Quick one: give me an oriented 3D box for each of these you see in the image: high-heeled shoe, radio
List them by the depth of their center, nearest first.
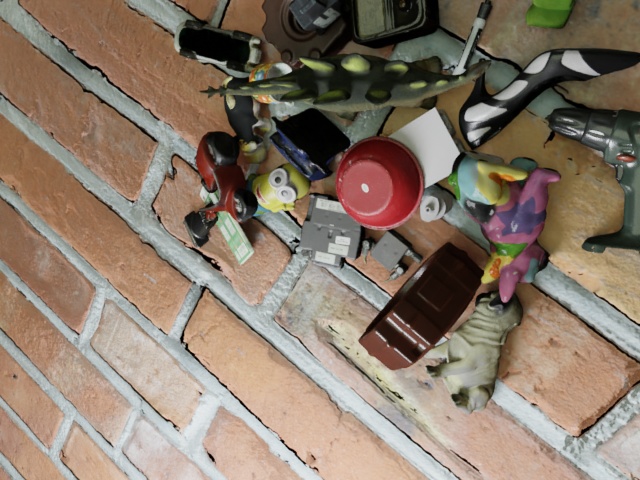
[{"bbox_3d":[0.331,-0.206,0.803,0.249,0.086,0.145,6,108,30],"label":"high-heeled shoe"},{"bbox_3d":[0.115,-0.436,0.861,0.131,0.073,0.229,0,102,27],"label":"radio"}]

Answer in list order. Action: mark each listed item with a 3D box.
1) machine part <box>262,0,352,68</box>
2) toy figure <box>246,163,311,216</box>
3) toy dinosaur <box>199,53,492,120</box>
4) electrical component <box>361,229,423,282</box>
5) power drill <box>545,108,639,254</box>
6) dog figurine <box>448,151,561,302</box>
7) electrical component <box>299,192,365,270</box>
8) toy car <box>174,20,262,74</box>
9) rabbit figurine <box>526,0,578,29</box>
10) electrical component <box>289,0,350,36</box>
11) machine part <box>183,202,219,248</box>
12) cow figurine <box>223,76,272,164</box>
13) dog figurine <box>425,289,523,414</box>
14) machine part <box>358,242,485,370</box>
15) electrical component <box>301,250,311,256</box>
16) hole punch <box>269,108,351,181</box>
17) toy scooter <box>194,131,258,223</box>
[{"bbox_3d":[-0.021,-0.394,0.952,0.180,0.056,0.179,6,103,26],"label":"machine part"},{"bbox_3d":[-0.099,-0.098,1.048,0.180,0.089,0.082,-19,124,39],"label":"toy figure"},{"bbox_3d":[0.033,-0.255,0.876,0.472,0.198,0.105,0,99,26],"label":"toy dinosaur"},{"bbox_3d":[0.125,0.027,0.980,0.102,0.045,0.078,45,119,11],"label":"electrical component"},{"bbox_3d":[0.438,-0.082,0.782,0.232,0.086,0.207,9,98,22],"label":"power drill"},{"bbox_3d":[0.277,-0.018,0.836,0.191,0.109,0.219,4,108,-14],"label":"dog figurine"},{"bbox_3d":[0.025,-0.015,0.998,0.115,0.058,0.134,14,99,15],"label":"electrical component"},{"bbox_3d":[-0.199,-0.378,1.049,0.202,0.056,0.073,20,105,20],"label":"toy car"},{"bbox_3d":[0.291,-0.400,0.752,0.170,0.121,0.159,24,105,17],"label":"rabbit figurine"},{"bbox_3d":[-0.007,-0.371,0.853,0.075,0.119,0.048,-34,85,27],"label":"electrical component"},{"bbox_3d":[-0.256,-0.032,1.148,0.139,0.039,0.084,-33,77,56],"label":"machine part"},{"bbox_3d":[-0.143,-0.227,1.030,0.068,0.098,0.167,-4,100,22],"label":"cow figurine"},{"bbox_3d":[0.288,0.191,0.916,0.190,0.121,0.172,-38,118,12],"label":"dog figurine"},{"bbox_3d":[0.164,0.112,0.874,0.087,0.201,0.201,42,161,5],"label":"machine part"},{"bbox_3d":[-0.002,-0.003,1.051,0.094,0.021,0.063,-23,90,25],"label":"electrical component"},{"bbox_3d":[-0.025,-0.163,0.974,0.142,0.116,0.092,48,137,9],"label":"hole punch"},{"bbox_3d":[-0.193,-0.106,1.020,0.135,0.075,0.184,-30,81,44],"label":"toy scooter"}]
